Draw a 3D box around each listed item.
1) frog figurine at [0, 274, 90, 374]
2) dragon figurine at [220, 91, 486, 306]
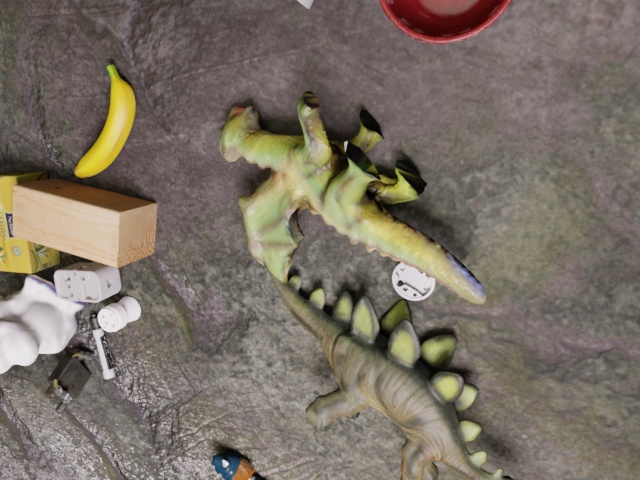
[{"bbox_3d":[-0.492,0.154,0.868,0.122,0.163,0.135,-6,-42,32],"label":"frog figurine"},{"bbox_3d":[0.002,-0.034,0.680,0.239,0.413,0.123,-40,-12,32],"label":"dragon figurine"}]
